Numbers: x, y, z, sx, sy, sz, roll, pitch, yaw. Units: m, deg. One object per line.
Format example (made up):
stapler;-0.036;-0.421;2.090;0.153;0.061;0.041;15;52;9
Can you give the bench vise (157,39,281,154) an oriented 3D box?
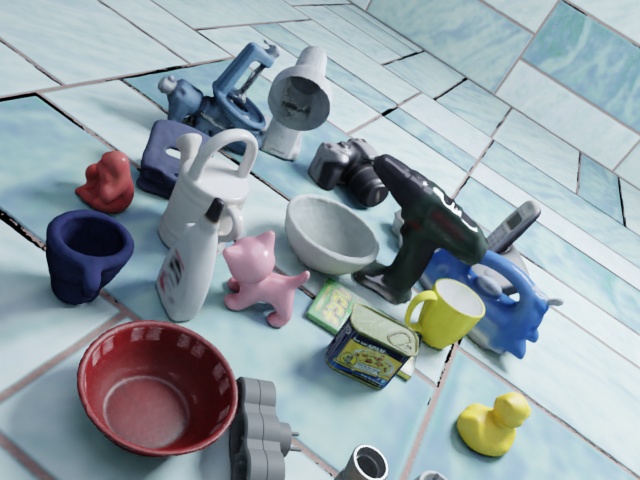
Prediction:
bench vise;-0.168;-0.260;1.016;0.208;0.219;0.121;-1;44;-41

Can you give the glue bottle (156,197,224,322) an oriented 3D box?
glue bottle;-0.151;0.016;0.690;0.037;0.173;0.078;-3;45;-42

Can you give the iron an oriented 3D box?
iron;0.290;0.078;1.008;0.258;0.141;0.119;43;33;18

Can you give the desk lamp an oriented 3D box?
desk lamp;-0.051;-0.268;1.132;0.118;0.213;0.203;23;32;-13

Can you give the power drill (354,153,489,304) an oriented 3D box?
power drill;0.144;-0.005;0.936;0.229;0.208;0.076;30;31;-2

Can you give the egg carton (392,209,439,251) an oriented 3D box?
egg carton;0.218;-0.013;1.142;0.151;0.069;0.107;15;35;-24

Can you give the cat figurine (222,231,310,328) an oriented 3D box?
cat figurine;-0.076;0.043;0.769;0.128;0.117;0.067;22;33;-15

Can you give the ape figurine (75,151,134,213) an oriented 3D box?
ape figurine;-0.290;-0.085;0.790;0.076;0.092;0.077;14;35;-25

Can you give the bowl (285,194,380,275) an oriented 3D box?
bowl;0.009;0.003;0.937;0.168;0.074;0.167;22;33;-15

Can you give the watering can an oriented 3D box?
watering can;-0.154;-0.078;0.799;0.172;0.194;0.101;38;32;11

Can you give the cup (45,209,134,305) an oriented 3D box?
cup;-0.264;0.037;0.641;0.092;0.095;0.117;10;38;-31

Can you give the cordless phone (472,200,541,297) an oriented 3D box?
cordless phone;0.372;0.018;1.119;0.094;0.185;0.147;17;34;-21

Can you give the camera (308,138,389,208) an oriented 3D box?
camera;0.074;-0.139;1.166;0.144;0.100;0.136;-1;44;-41

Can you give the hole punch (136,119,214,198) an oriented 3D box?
hole punch;-0.223;-0.123;0.901;0.109;0.091;0.101;18;34;-20

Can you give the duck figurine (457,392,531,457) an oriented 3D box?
duck figurine;0.248;0.246;0.792;0.105;0.086;0.077;7;39;-34
